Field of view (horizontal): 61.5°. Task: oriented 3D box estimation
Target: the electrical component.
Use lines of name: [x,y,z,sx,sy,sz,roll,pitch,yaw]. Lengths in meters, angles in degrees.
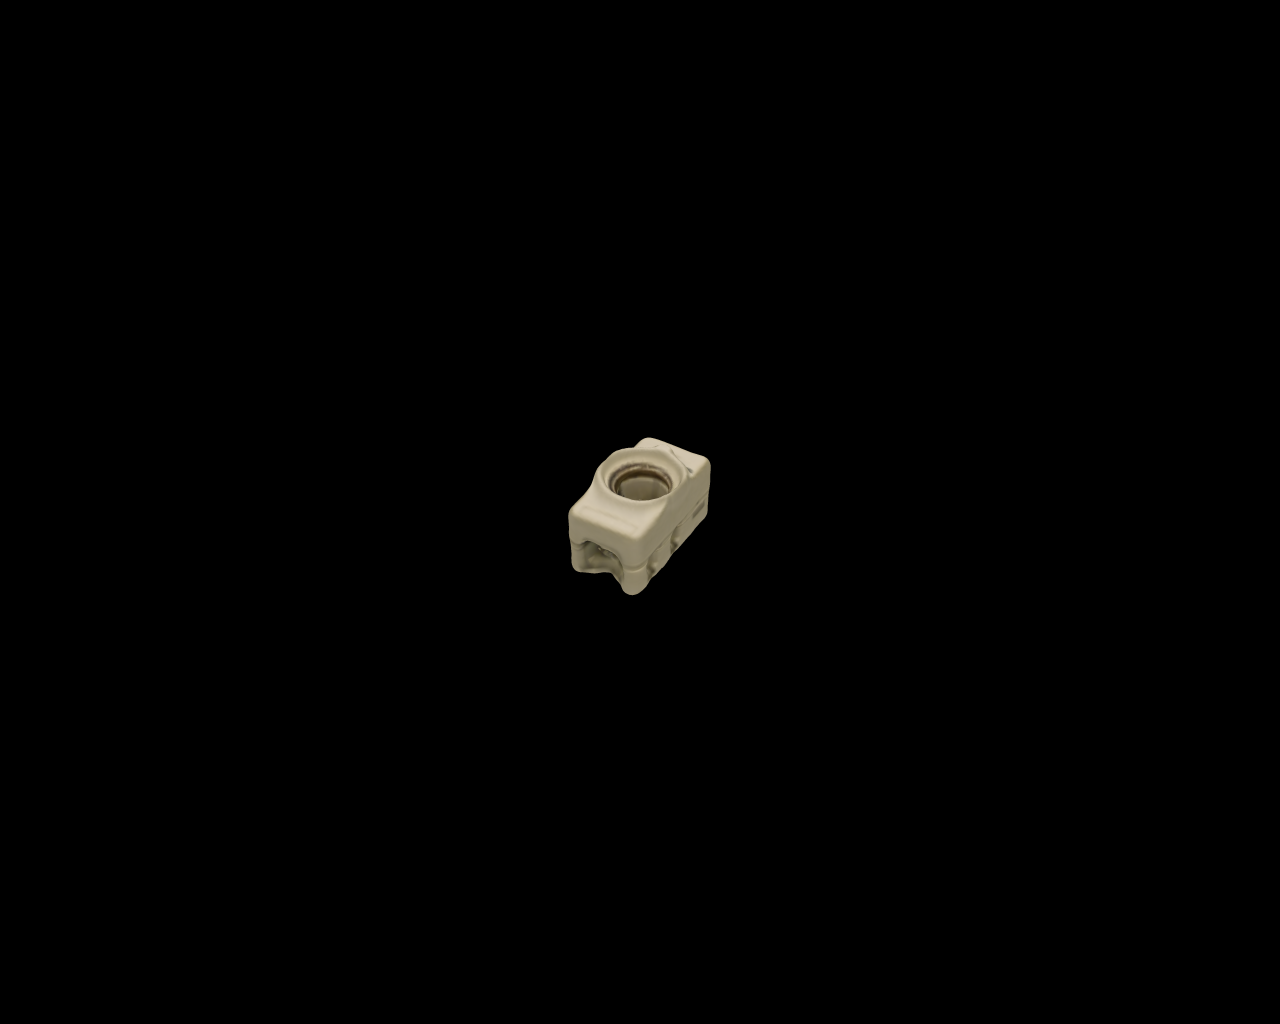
electrical component: [0.001,-0.003,0.650,0.050,0.055,0.090,22,45,23]
